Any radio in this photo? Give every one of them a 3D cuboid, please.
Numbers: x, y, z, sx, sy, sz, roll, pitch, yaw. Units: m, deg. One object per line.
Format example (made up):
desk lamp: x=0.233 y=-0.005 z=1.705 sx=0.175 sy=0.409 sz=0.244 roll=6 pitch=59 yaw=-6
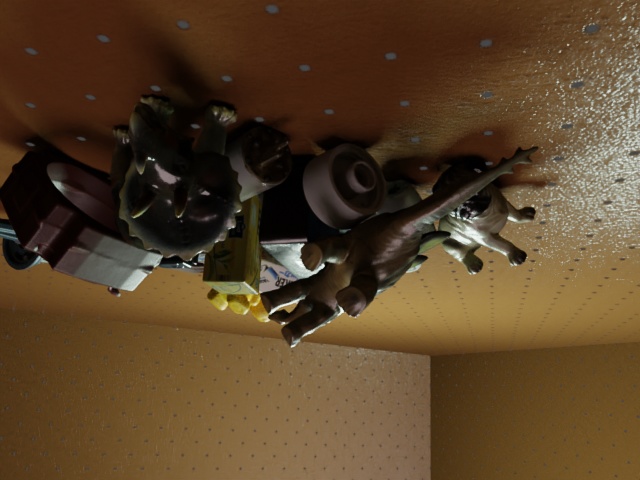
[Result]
radio: x=-0.023 y=-0.025 z=0.823 sx=0.073 sy=0.131 sz=0.229 roll=0 pitch=163 yaw=11

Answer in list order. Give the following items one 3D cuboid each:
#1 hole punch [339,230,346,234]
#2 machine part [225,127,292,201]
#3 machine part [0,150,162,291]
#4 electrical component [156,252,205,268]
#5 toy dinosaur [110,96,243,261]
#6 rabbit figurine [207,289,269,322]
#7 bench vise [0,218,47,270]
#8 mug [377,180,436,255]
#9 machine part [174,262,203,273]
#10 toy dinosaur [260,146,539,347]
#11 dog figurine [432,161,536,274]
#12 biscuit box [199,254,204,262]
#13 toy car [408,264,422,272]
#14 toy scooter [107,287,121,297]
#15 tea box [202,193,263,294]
hole punch: x=-0.002 y=-0.003 z=1.008 sx=0.142 sy=0.092 sz=0.116 roll=5 pitch=-167 yaw=-12
machine part: x=-0.115 y=-0.089 z=0.725 sx=0.079 sy=0.079 sz=0.243 roll=15 pitch=160 yaw=-35
machine part: x=-0.336 y=-0.026 z=0.771 sx=0.201 sy=0.087 sz=0.201 roll=45 pitch=-170 yaw=34
electrical component: x=-0.231 y=-0.021 z=0.877 sx=0.115 sy=0.134 sz=0.058 roll=-5 pitch=162 yaw=19
toy dinosaur: x=-0.203 y=-0.052 z=0.668 sx=0.131 sy=0.192 sz=0.405 roll=14 pitch=159 yaw=-26
rabbit figurine: x=-0.173 y=0.132 z=1.338 sx=0.122 sy=0.162 sz=0.173 roll=-12 pitch=135 yaw=38
bench vise: x=-0.532 y=-0.009 z=1.001 sx=0.224 sy=0.129 sz=0.240 roll=-3 pitch=170 yaw=25
mug: x=0.116 y=-0.037 z=0.826 sx=0.110 sy=0.081 sz=0.107 roll=-3 pitch=130 yaw=28
machine part: x=-0.289 y=0.035 z=1.213 sx=0.179 sy=0.056 sz=0.179 roll=3 pitch=164 yaw=1
toy dinosaur: x=0.066 y=0.023 z=0.705 sx=0.198 sy=0.105 sz=0.471 roll=-25 pitch=173 yaw=-43
dog figurine: x=0.208 y=-0.045 z=0.809 sx=0.190 sy=0.121 sz=0.172 roll=33 pitch=146 yaw=-32
biscuit box: x=-0.231 y=-0.010 z=1.037 sx=0.059 sy=0.063 sz=0.202 roll=9 pitch=163 yaw=-21
toy car: x=0.159 y=0.036 z=1.092 sx=0.056 sy=0.073 sz=0.201 roll=12 pitch=162 yaw=-15
toy scooter: x=-0.472 y=0.050 z=1.159 sx=0.184 sy=0.135 sz=0.075 roll=10 pitch=164 yaw=-17
tea box: x=-0.132 y=-0.005 z=0.844 sx=0.068 sy=0.169 sz=0.098 roll=1 pitch=162 yaw=8
